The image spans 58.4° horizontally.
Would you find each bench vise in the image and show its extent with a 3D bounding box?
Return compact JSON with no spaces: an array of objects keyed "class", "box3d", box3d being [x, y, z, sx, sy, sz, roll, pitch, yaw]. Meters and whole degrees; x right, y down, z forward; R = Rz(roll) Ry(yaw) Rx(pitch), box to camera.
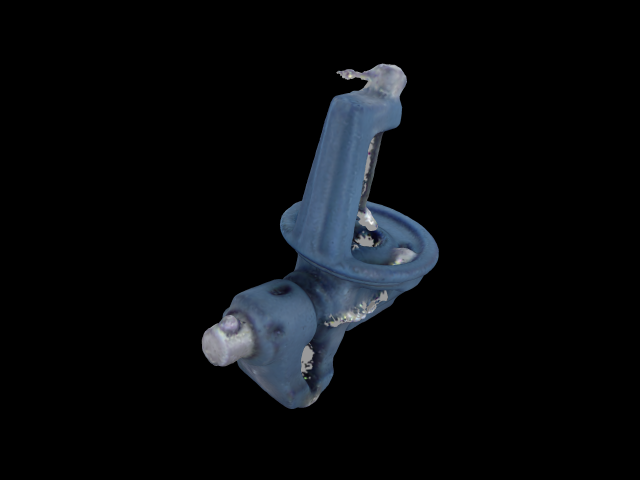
[{"class":"bench vise","box3d":[0.014,0.005,0.396,0.121,0.220,0.208,16,43,19]}]
